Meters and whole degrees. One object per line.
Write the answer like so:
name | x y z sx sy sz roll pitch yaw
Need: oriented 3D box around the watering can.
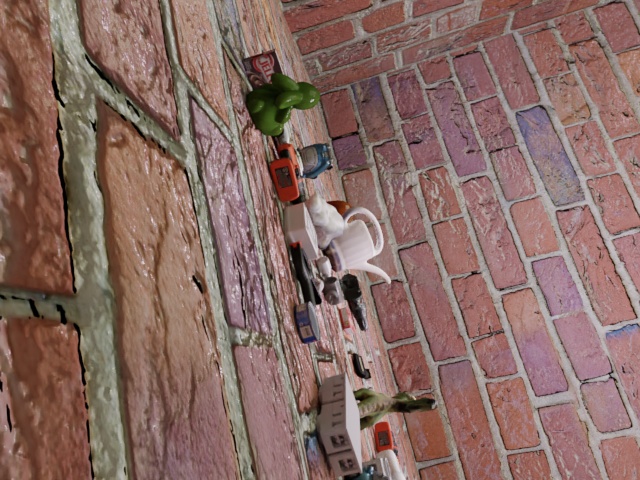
watering can | 0.132 0.050 1.841 0.105 0.225 0.342 -135 -157 -65

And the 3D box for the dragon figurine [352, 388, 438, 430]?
dragon figurine | 0.186 0.433 1.353 0.405 0.242 0.124 56 24 -74

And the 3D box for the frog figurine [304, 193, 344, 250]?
frog figurine | 0.004 -0.070 1.393 0.140 0.123 0.155 -109 -166 -48
